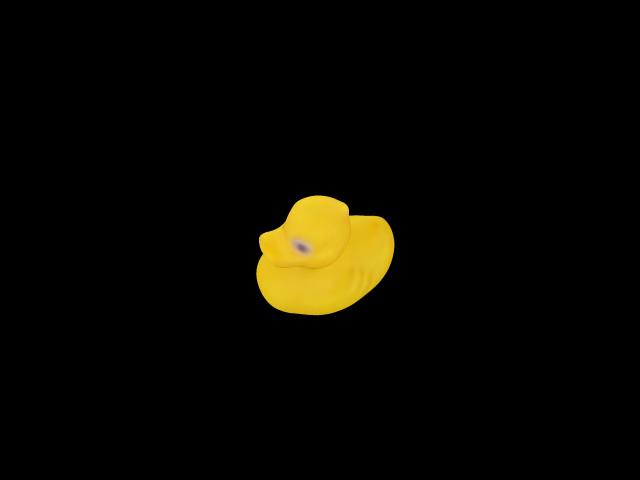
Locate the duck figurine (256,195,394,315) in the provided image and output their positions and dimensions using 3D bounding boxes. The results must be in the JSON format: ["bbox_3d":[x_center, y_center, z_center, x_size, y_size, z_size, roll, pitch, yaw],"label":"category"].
[{"bbox_3d":[0.004,0.001,0.400,0.104,0.086,0.077,-18,61,-10],"label":"duck figurine"}]
